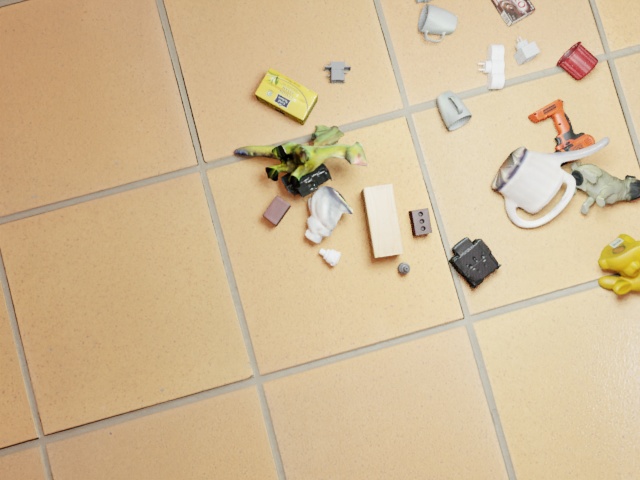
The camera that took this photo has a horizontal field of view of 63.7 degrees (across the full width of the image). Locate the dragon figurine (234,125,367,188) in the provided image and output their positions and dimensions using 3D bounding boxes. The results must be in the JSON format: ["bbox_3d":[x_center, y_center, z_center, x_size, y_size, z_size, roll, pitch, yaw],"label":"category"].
[{"bbox_3d":[-0.043,-0.272,1.516,0.413,0.119,0.246,24,46,36],"label":"dragon figurine"}]

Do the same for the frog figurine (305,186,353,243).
[{"bbox_3d":[0.005,-0.077,1.524,0.159,0.121,0.140,-41,55,6],"label":"frog figurine"}]

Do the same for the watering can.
[{"bbox_3d":[0.659,-0.200,1.520,0.224,0.105,0.343,33,109,1],"label":"watering can"}]
